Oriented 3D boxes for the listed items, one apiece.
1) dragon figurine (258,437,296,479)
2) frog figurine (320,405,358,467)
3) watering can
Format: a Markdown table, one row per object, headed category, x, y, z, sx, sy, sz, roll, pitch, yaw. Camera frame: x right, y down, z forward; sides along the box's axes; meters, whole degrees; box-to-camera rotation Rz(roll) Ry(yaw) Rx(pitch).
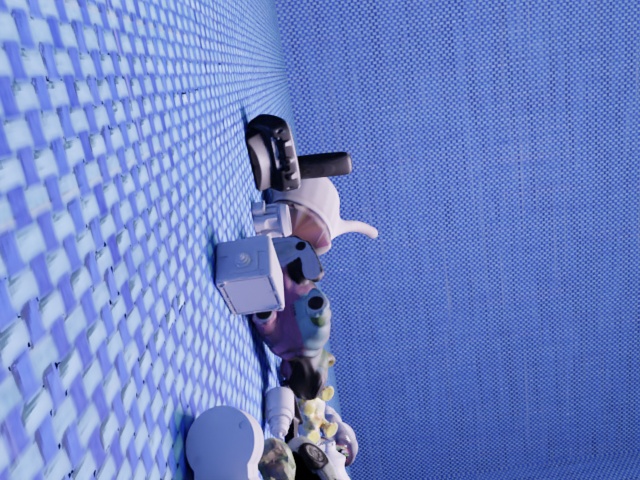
| category | x | y | z | sx | sy | sz | roll | pitch | yaw |
| --- | --- | --- | --- | --- | --- | --- | --- | --- | --- |
| dragon figurine | -0.037 | 0.338 | 0.443 | 0.240 | 0.122 | 0.416 | 63 | 6 | -17 |
| frog figurine | 0.045 | 0.518 | 1.377 | 0.136 | 0.122 | 0.162 | 61 | 19 | -16 |
| watering can | 0.003 | -0.056 | 1.115 | 0.344 | 0.102 | 0.230 | 39 | 37 | -22 |
